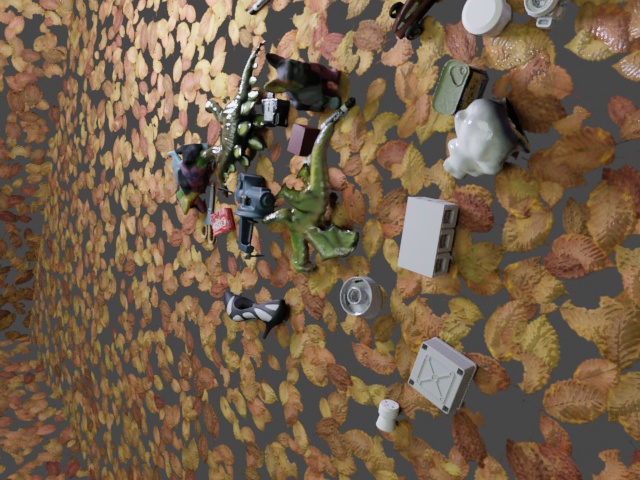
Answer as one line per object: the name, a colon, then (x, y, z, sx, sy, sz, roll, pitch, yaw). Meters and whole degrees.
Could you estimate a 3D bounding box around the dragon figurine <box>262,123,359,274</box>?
dragon figurine: (0.004, -0.064, 1.277, 0.244, 0.124, 0.402, 43, 129, 9)

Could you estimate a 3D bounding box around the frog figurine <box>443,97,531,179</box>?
frog figurine: (0.290, -0.181, 0.959, 0.157, 0.124, 0.137, -29, 91, 31)
